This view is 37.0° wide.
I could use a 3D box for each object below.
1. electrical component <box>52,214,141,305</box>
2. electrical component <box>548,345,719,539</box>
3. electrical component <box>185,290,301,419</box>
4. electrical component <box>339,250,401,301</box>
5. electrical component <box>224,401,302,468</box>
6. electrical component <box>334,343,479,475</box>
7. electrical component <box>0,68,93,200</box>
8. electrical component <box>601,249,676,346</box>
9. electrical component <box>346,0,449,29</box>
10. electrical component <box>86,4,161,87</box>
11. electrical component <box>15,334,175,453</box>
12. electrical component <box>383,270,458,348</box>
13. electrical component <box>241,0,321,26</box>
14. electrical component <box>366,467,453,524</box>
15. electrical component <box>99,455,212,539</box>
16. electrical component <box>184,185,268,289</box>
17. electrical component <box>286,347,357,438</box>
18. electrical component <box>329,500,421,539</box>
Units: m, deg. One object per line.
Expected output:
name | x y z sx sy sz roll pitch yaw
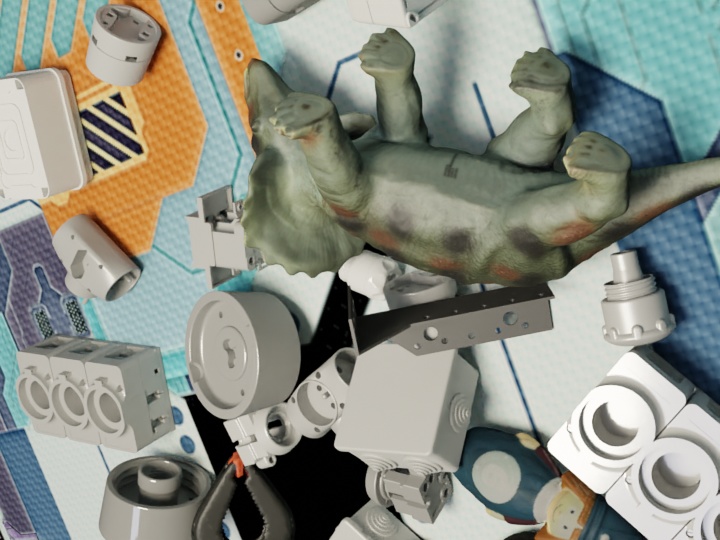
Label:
electrical component | -0.256 0.000 1.020 0.077 0.043 0.079 44 127 13
electrical component | 0.213 0.132 0.716 0.150 0.062 0.089 41 108 15
electrical component | -0.095 0.069 0.918 0.108 0.060 0.108 6 97 48
electrical component | 0.000 0.000 0.847 0.061 0.035 0.035 22 119 29
electrical component | -0.083 0.142 0.955 0.055 0.048 0.066 -23 94 46
electrical component | 0.038 0.106 0.826 0.100 0.099 0.048 -2 151 36
electrical component | -0.301 -0.126 0.994 0.078 0.057 0.113 1 109 34
electrical component | 0.183 0.018 0.721 0.048 0.048 0.062 -10 95 37
electrical component | 0.033 -0.209 0.708 0.061 0.096 0.061 18 138 41
electrical component | -0.200 -0.187 0.902 0.055 0.055 0.047 41 130 15
electrical component | -0.265 0.121 1.062 0.150 0.062 0.089 4 110 34
electrical component | 0.049 0.030 0.812 0.055 0.055 0.047 -3 110 36
electrical component | -0.061 -0.236 0.784 0.059 0.054 0.095 -21 95 39
electrical component | 0.039 0.173 0.878 0.055 0.048 0.066 7 134 34
electrical component | -0.192 0.216 1.023 0.108 0.108 0.060 18 112 28
electrical component | -0.109 -0.026 0.908 0.064 0.042 0.081 8 113 31
electrical component | -0.013 0.117 0.895 0.079 0.044 0.077 50 128 9
electrical component | 0.014 0.259 0.929 0.100 0.048 0.099 40 126 16
